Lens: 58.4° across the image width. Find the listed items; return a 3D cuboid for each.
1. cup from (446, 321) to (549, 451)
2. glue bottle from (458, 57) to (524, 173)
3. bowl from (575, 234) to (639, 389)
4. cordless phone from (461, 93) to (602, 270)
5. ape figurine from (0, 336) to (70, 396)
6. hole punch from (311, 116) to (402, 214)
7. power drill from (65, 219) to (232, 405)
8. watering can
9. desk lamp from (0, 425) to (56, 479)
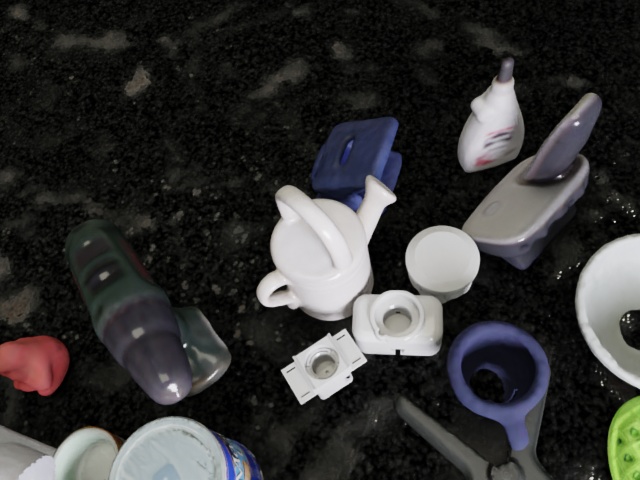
[{"bbox_3d":[0.172,0.147,0.557,0.091,0.095,0.117,-13,62,3],"label":"cup"},{"bbox_3d":[0.201,-0.144,0.655,0.078,0.173,0.037,-21,62,-1],"label":"glue bottle"},{"bbox_3d":[0.337,0.082,0.576,0.167,0.075,0.167,-4,63,7],"label":"bowl"},{"bbox_3d":[0.225,-0.064,0.604,0.094,0.185,0.148,35,74,23],"label":"cordless phone"},{"bbox_3d":[-0.332,0.138,0.644,0.076,0.092,0.077,-42,65,-12],"label":"ape figurine"},{"bbox_3d":[0.042,-0.095,0.702,0.101,0.091,0.109,13,66,15],"label":"hole punch"},{"bbox_3d":[-0.164,0.087,0.577,0.076,0.209,0.229,-38,64,-10],"label":"power drill"},{"bbox_3d":[0.004,0.001,0.602,0.100,0.194,0.173,23,69,19],"label":"watering can"},{"bbox_3d":[-0.326,0.233,0.527,0.202,0.214,0.118,14,67,16],"label":"desk lamp"}]
